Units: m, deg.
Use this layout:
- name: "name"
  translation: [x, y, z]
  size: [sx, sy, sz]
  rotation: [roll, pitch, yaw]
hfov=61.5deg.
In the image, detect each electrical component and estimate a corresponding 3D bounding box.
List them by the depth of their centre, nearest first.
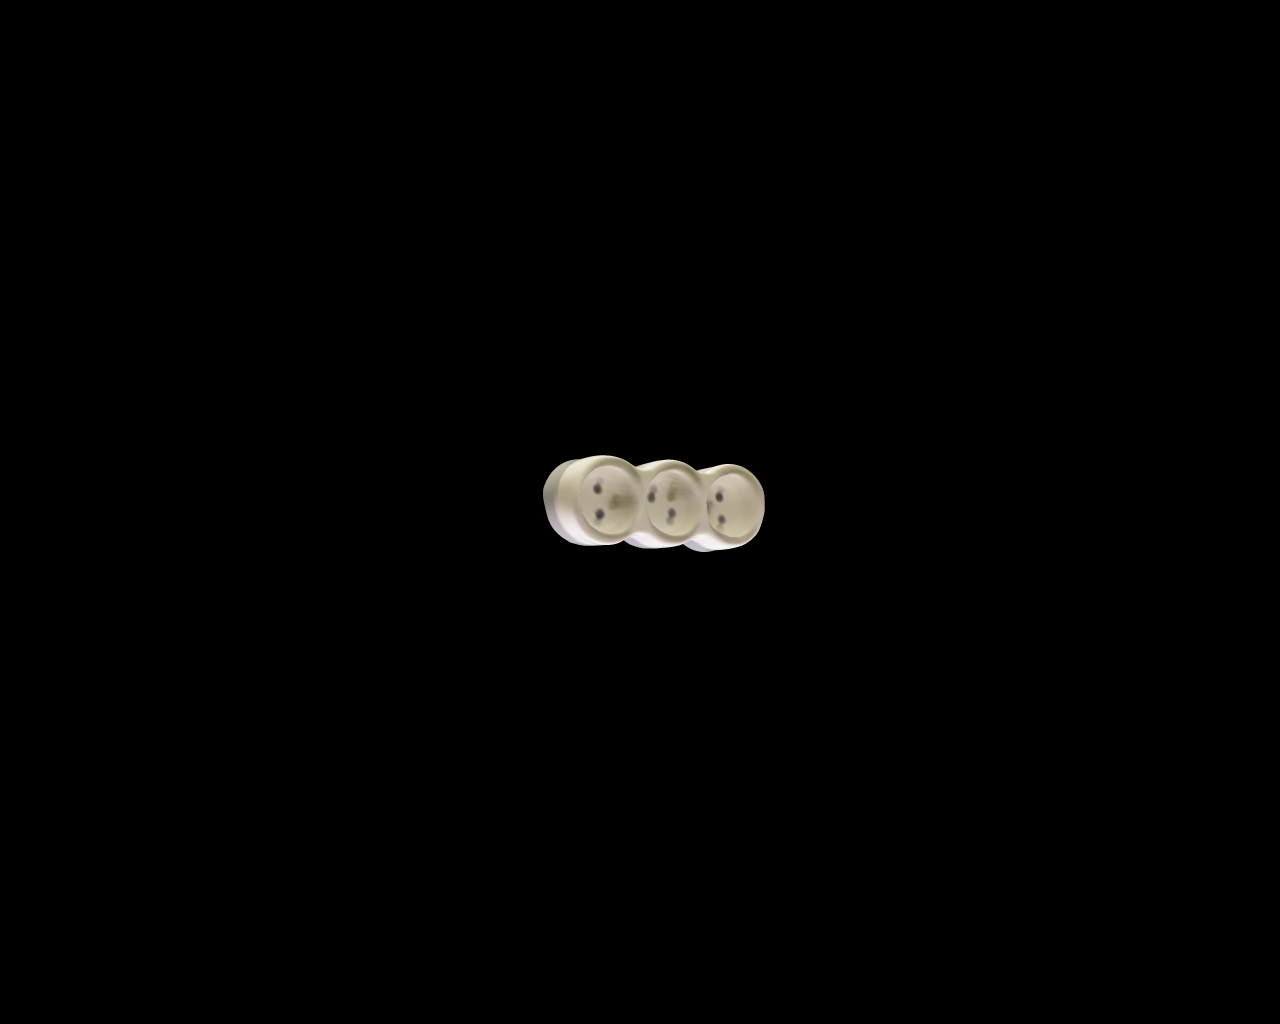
- name: "electrical component"
  translation: [0.001, -0.003, 0.650]
  size: [0.138, 0.052, 0.073]
  rotation: [3, -6, -33]
